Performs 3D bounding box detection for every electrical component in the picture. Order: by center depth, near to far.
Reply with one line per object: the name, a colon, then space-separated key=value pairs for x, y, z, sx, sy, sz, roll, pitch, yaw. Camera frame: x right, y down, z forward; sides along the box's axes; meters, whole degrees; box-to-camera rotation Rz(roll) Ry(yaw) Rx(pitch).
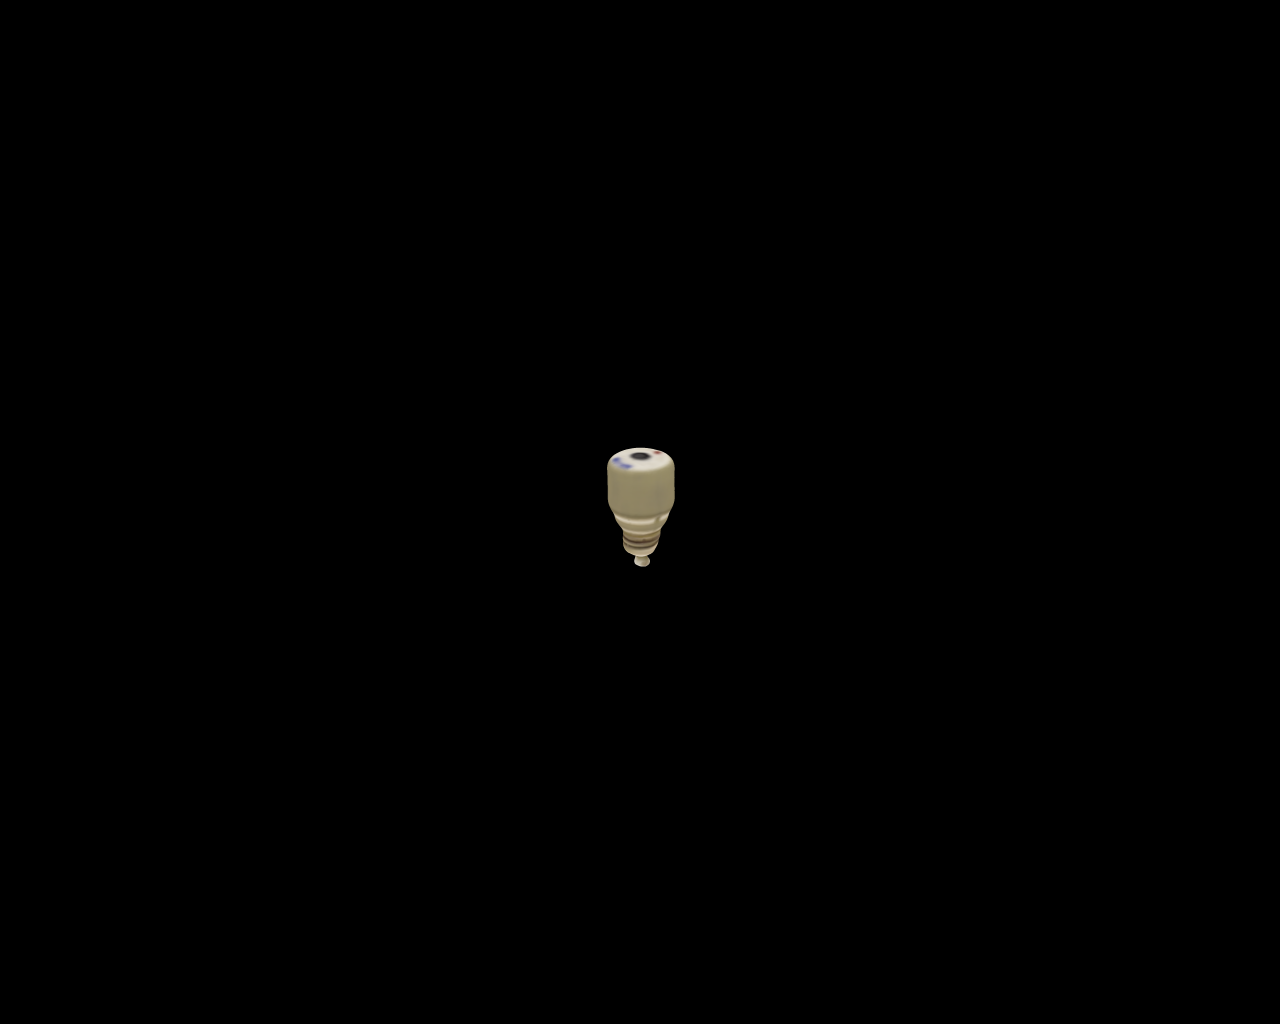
electrical component: x=0.001 y=-0.003 z=0.650 sx=0.040 sy=0.078 sz=0.040 roll=0 pitch=25 yaw=0
